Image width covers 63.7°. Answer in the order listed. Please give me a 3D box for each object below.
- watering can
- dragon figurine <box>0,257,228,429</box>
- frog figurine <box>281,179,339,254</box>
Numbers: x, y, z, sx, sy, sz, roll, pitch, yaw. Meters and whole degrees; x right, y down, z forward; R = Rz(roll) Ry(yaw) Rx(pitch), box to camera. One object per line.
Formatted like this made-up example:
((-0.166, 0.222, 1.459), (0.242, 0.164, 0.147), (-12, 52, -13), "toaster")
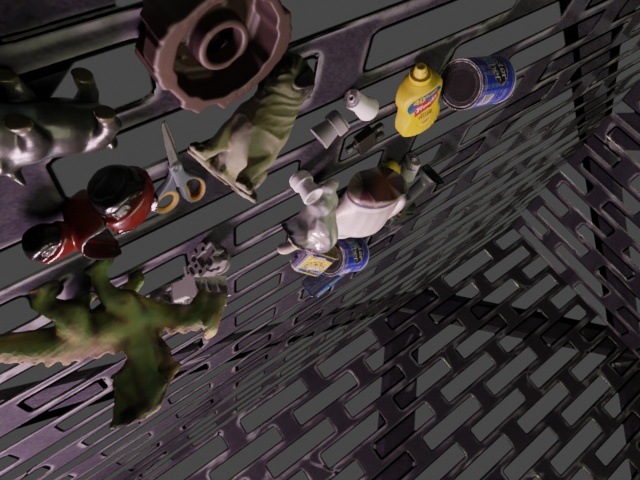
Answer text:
((0.073, -0.063, 1.219), (0.350, 0.105, 0.219), (-19, 155, -25), "watering can")
((-0.334, 0.173, 0.801), (0.415, 0.245, 0.119), (-31, 163, -26), "dragon figurine")
((0.003, -0.055, 1.089), (0.158, 0.122, 0.139), (-53, -170, 14), "frog figurine")
